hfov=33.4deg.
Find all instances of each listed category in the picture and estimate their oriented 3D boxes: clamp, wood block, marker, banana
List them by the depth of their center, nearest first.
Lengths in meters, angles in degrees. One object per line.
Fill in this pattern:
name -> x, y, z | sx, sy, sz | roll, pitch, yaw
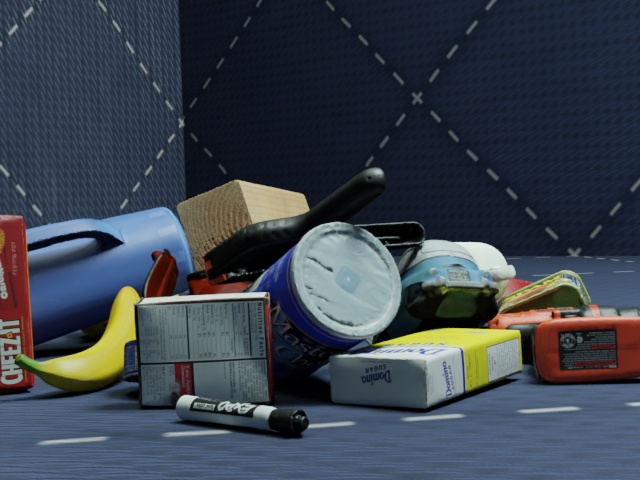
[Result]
marker -> -0.057, 0.128, 0.782 | 0.121, 0.020, 0.020 | 0, 2, 39
clamp -> -0.007, 0.001, 0.998 | 0.210, 0.036, 0.164 | -21, -25, 19
banana -> -0.207, 0.099, 1.013 | 0.037, 0.069, 0.197 | -35, 2, 24
wood block -> -0.085, -0.013, 1.361 | 0.091, 0.090, 0.205 | -21, -10, 20

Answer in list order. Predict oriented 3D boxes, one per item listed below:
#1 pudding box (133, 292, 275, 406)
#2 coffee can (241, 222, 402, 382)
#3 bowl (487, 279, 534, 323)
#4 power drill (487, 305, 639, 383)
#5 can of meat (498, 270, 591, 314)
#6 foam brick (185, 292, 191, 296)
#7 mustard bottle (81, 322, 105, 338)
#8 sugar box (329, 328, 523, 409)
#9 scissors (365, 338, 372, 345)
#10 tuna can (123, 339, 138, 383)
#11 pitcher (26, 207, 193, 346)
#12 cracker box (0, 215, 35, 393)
pudding box -> -0.095, 0.091, 0.885 | 0.113, 0.090, 0.039 | -2, 2, 1
coffee can -> -0.006, 0.058, 0.941 | 0.102, 0.103, 0.141 | -3, -20, -29
bowl -> 0.210, 0.071, 1.299 | 0.162, 0.055, 0.162 | 10, 0, 0
power drill -> 0.258, 0.094, 1.008 | 0.184, 0.057, 0.187 | -5, -1, 3
can of meat -> 0.240, 0.078, 1.152 | 0.102, 0.057, 0.084 | -25, -1, 13
foam brick -> -0.133, 0.088, 1.204 | 0.078, 0.051, 0.052 | -31, -15, 26
mustard bottle -> -0.270, 0.097, 1.429 | 0.096, 0.058, 0.191 | 0, 3, 19
sugar box -> 0.094, 0.106, 0.912 | 0.093, 0.048, 0.175 | -3, 0, 35
scissors -> 0.013, 0.076, 1.185 | 0.096, 0.016, 0.202 | 16, 16, -15
tuna can -> -0.133, 0.108, 0.953 | 0.086, 0.034, 0.086 | -2, -13, -1
pitcher -> -0.277, 0.035, 1.249 | 0.242, 0.145, 0.149 | -17, 13, -21
cracker box -> -0.342, 0.058, 1.053 | 0.072, 0.164, 0.214 | -5, 3, -29
